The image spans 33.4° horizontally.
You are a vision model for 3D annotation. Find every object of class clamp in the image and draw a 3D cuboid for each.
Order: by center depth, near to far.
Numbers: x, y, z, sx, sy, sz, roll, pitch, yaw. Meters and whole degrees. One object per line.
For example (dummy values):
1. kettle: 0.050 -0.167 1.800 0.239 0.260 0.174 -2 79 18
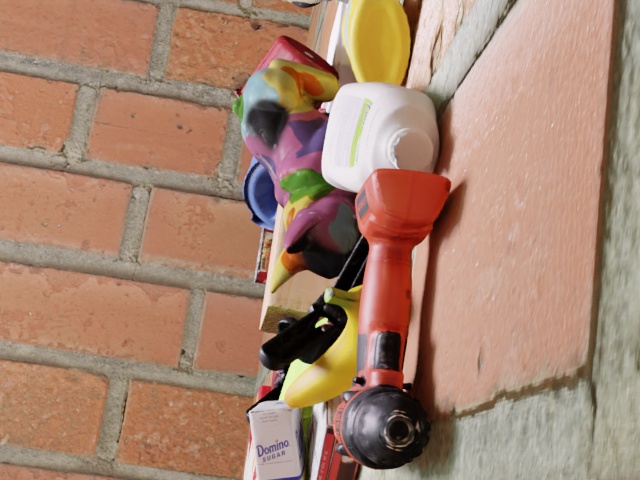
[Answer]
1. clamp: 0.017 0.057 0.951 0.164 0.036 0.210 -49 -12 -5
2. clamp: -0.035 0.168 1.187 0.120 0.039 0.171 -61 -26 -18

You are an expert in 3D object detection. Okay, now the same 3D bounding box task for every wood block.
1. wood block: -0.007 0.002 1.214 0.091 0.090 0.206 109 170 -65

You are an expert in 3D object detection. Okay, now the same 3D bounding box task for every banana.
1. banana: 0.019 0.083 0.851 0.198 0.069 0.037 108 164 -54

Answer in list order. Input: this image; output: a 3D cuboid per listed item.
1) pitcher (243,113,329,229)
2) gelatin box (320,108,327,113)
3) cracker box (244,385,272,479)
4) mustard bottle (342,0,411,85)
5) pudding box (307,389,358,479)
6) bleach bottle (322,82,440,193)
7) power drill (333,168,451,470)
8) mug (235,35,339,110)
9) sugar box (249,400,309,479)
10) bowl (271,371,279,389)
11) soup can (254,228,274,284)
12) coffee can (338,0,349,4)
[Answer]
1. pitcher: -0.012 -0.130 1.405 0.242 0.149 0.145 -82 -11 -52
2. gelatin box: 0.019 -0.192 1.346 0.089 0.073 0.030 -90 -13 -58
3. cracker box: -0.058 0.310 1.342 0.213 0.072 0.164 -93 13 -65
4. mustard bottle: 0.053 -0.206 1.072 0.191 0.058 0.096 -97 2 -74
5. pudding box: 0.014 0.170 0.944 0.113 0.039 0.090 -94 14 -62
6. bleach bottle: 0.050 -0.073 0.851 0.251 0.068 0.102 -119 37 -78
7. power drill: 0.045 0.053 0.687 0.184 0.057 0.187 124 155 -80
8. mug: -0.023 -0.163 1.173 0.081 0.117 0.093 -54 8 16
9. sugar box: -0.029 0.236 0.969 0.093 0.048 0.176 38 -133 -85
10. bowl: -0.023 0.137 1.336 0.162 0.055 0.162 -172 91 -85
11. soup can: -0.025 0.026 1.290 0.068 0.102 0.068 -172 91 -85
12. coffee can: 0.045 -0.336 1.155 0.103 0.102 0.140 104 174 -46
